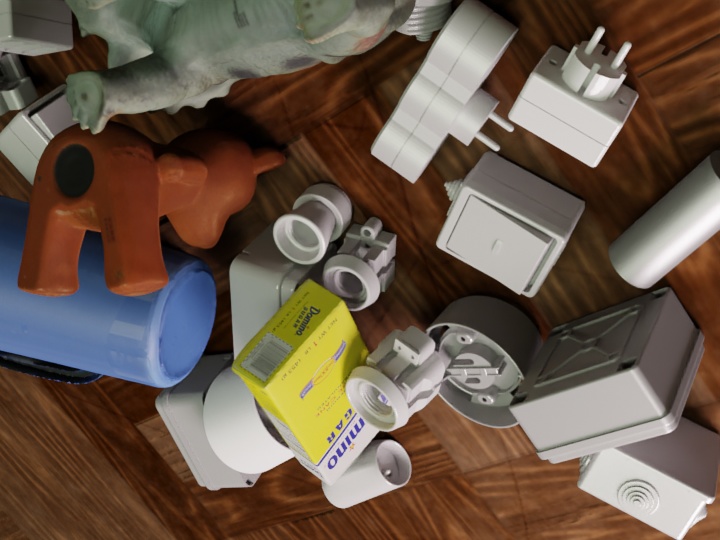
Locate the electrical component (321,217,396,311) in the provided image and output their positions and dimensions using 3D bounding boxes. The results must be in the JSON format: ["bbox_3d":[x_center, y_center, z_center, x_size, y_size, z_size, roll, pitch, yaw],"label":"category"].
[{"bbox_3d":[0.000,0.000,0.844,0.048,0.055,0.066,16,129,19],"label":"electrical component"}]

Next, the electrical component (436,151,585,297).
[{"bbox_3d":[0.099,-0.034,0.761,0.096,0.061,0.061,29,132,8],"label":"electrical component"}]

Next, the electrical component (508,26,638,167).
[{"bbox_3d":[0.144,-0.119,0.683,0.066,0.047,0.076,31,133,6],"label":"electrical component"}]

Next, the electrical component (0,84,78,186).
[{"bbox_3d":[-0.246,-0.099,0.906,0.061,0.061,0.096,-31,104,41],"label":"electrical component"}]

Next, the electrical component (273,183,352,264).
[{"bbox_3d":[-0.036,-0.037,0.838,0.045,0.055,0.045,15,128,20],"label":"electrical component"}]

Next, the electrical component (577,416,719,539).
[{"bbox_3d":[0.215,0.142,0.799,0.100,0.099,0.048,27,119,10],"label":"electrical component"}]

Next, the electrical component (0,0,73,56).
[{"bbox_3d":[-0.266,-0.212,0.840,0.047,0.066,0.076,-2,92,30],"label":"electrical component"}]

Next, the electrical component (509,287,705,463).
[{"bbox_3d":[0.176,0.074,0.764,0.109,0.108,0.056,-25,105,39],"label":"electrical component"}]

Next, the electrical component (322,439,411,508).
[{"bbox_3d":[-0.006,0.174,0.981,0.077,0.043,0.079,-31,104,40],"label":"electrical component"}]

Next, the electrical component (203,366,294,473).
[{"bbox_3d":[-0.083,0.125,0.953,0.064,0.099,0.099,-25,108,33],"label":"electrical component"}]

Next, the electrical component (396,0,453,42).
[{"bbox_3d":[0.041,-0.187,0.694,0.043,0.043,0.081,13,128,21],"label":"electrical component"}]

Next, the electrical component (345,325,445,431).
[{"bbox_3d":[0.026,0.088,0.839,0.058,0.057,0.078,35,143,21],"label":"electrical component"}]

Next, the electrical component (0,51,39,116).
[{"bbox_3d":[-0.315,-0.164,0.902,0.078,0.058,0.057,2,126,29],"label":"electrical component"}]

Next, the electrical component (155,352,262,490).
[{"bbox_3d":[-0.132,0.141,1.006,0.057,0.078,0.113,-8,118,30],"label":"electrical component"}]

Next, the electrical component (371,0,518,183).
[{"bbox_3d":[0.069,-0.109,0.728,0.074,0.052,0.138,36,132,2],"label":"electrical component"}]

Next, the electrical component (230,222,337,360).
[{"bbox_3d":[-0.061,0.028,0.884,0.057,0.078,0.113,18,130,21],"label":"electrical component"}]

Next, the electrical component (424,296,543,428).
[{"bbox_3d":[0.094,0.071,0.837,0.099,0.064,0.099,15,129,20],"label":"electrical component"}]
